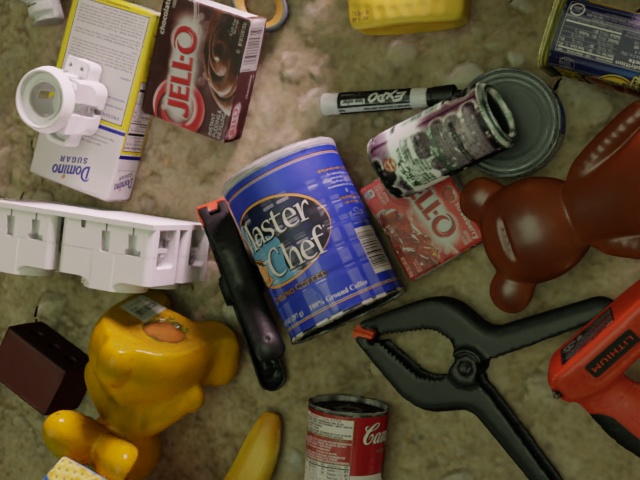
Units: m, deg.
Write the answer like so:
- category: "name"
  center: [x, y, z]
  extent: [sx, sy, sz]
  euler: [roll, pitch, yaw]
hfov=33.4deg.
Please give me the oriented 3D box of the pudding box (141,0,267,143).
- category: "pudding box"
  center: [-0.102, -0.152, 0.934]
  extent: [0.090, 0.039, 0.113]
  euler: [22, 108, 20]

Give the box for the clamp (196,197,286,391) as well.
- category: "clamp"
  center: [-0.064, 0.048, 0.915]
  extent: [0.039, 0.120, 0.171]
  euler: [-14, 62, -12]

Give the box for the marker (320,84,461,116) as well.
- category: "marker"
  center: [0.059, -0.117, 0.888]
  extent: [0.121, 0.020, 0.020]
  euler: [-1, 91, 22]

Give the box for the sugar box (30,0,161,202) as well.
- category: "sugar box"
  center: [-0.199, -0.132, 0.979]
  extent: [0.093, 0.048, 0.176]
  euler: [21, 102, 21]

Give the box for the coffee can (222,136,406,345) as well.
- category: "coffee can"
  center: [-0.006, 0.001, 0.872]
  extent: [0.103, 0.102, 0.140]
  euler: [-28, 81, 20]

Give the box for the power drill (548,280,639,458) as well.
- category: "power drill"
  center: [0.273, 0.119, 0.765]
  extent: [0.184, 0.057, 0.187]
  euler: [-44, 91, 15]

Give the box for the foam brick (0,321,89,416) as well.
- category: "foam brick"
  center: [-0.260, 0.120, 1.004]
  extent: [0.078, 0.053, 0.051]
  euler: [33, 102, 18]

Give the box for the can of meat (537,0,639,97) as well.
- category: "can of meat"
  center: [0.213, -0.140, 0.783]
  extent: [0.084, 0.102, 0.057]
  euler: [19, 98, 18]

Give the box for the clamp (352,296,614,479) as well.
- category: "clamp"
  center: [0.124, 0.111, 0.857]
  extent: [0.210, 0.036, 0.164]
  euler: [9, 95, 24]

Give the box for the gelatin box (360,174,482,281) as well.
- category: "gelatin box"
  center: [0.086, -0.022, 0.873]
  extent: [0.073, 0.030, 0.089]
  euler: [-32, 80, 19]

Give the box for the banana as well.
- category: "banana"
  center: [-0.096, 0.233, 0.948]
  extent: [0.198, 0.037, 0.070]
  euler: [-40, 77, 18]

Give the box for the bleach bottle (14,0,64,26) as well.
- category: "bleach bottle"
  center: [-0.271, -0.328, 0.996]
  extent: [0.103, 0.068, 0.251]
  euler: [-12, 89, 21]

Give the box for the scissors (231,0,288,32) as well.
- category: "scissors"
  center: [-0.095, -0.244, 0.950]
  extent: [0.202, 0.016, 0.096]
  euler: [16, 97, 21]

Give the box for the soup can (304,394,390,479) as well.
- category: "soup can"
  center: [0.020, 0.185, 0.884]
  extent: [0.069, 0.068, 0.102]
  euler: [6, 94, 22]

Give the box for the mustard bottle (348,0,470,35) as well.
- category: "mustard bottle"
  center: [0.070, -0.266, 0.860]
  extent: [0.096, 0.058, 0.191]
  euler: [-2, 91, 21]

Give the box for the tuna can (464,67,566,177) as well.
- category: "tuna can"
  center: [0.150, -0.092, 0.844]
  extent: [0.086, 0.033, 0.086]
  euler: [1, 91, 22]
